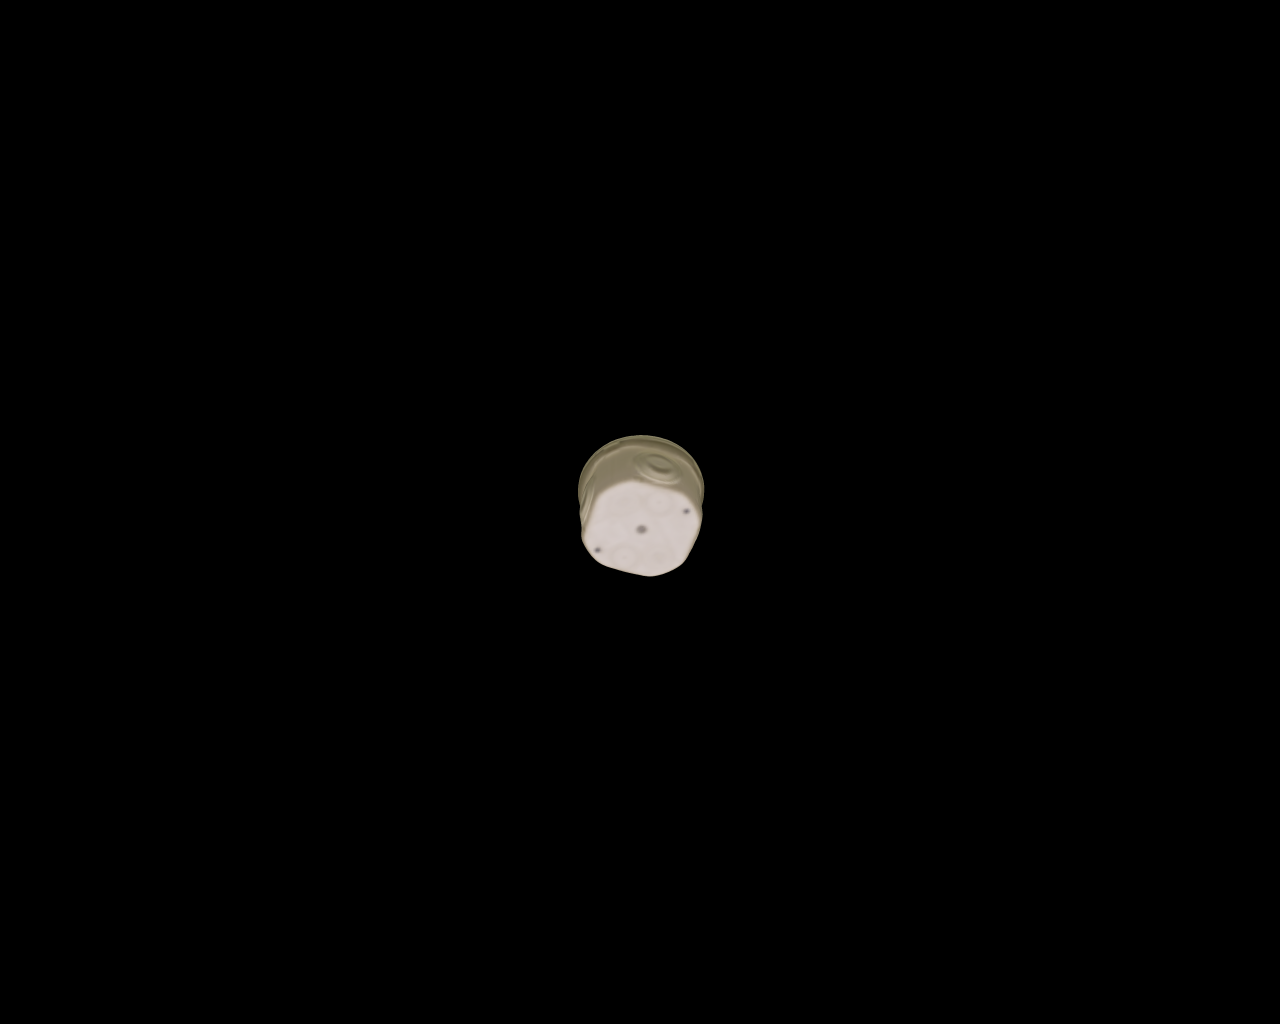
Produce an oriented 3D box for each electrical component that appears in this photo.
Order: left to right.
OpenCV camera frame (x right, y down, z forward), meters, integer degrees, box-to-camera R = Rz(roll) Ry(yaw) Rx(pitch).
[{"bbox_3d":[0.001,-0.003,0.650,0.080,0.080,0.051,0,33,0],"label":"electrical component"}]
